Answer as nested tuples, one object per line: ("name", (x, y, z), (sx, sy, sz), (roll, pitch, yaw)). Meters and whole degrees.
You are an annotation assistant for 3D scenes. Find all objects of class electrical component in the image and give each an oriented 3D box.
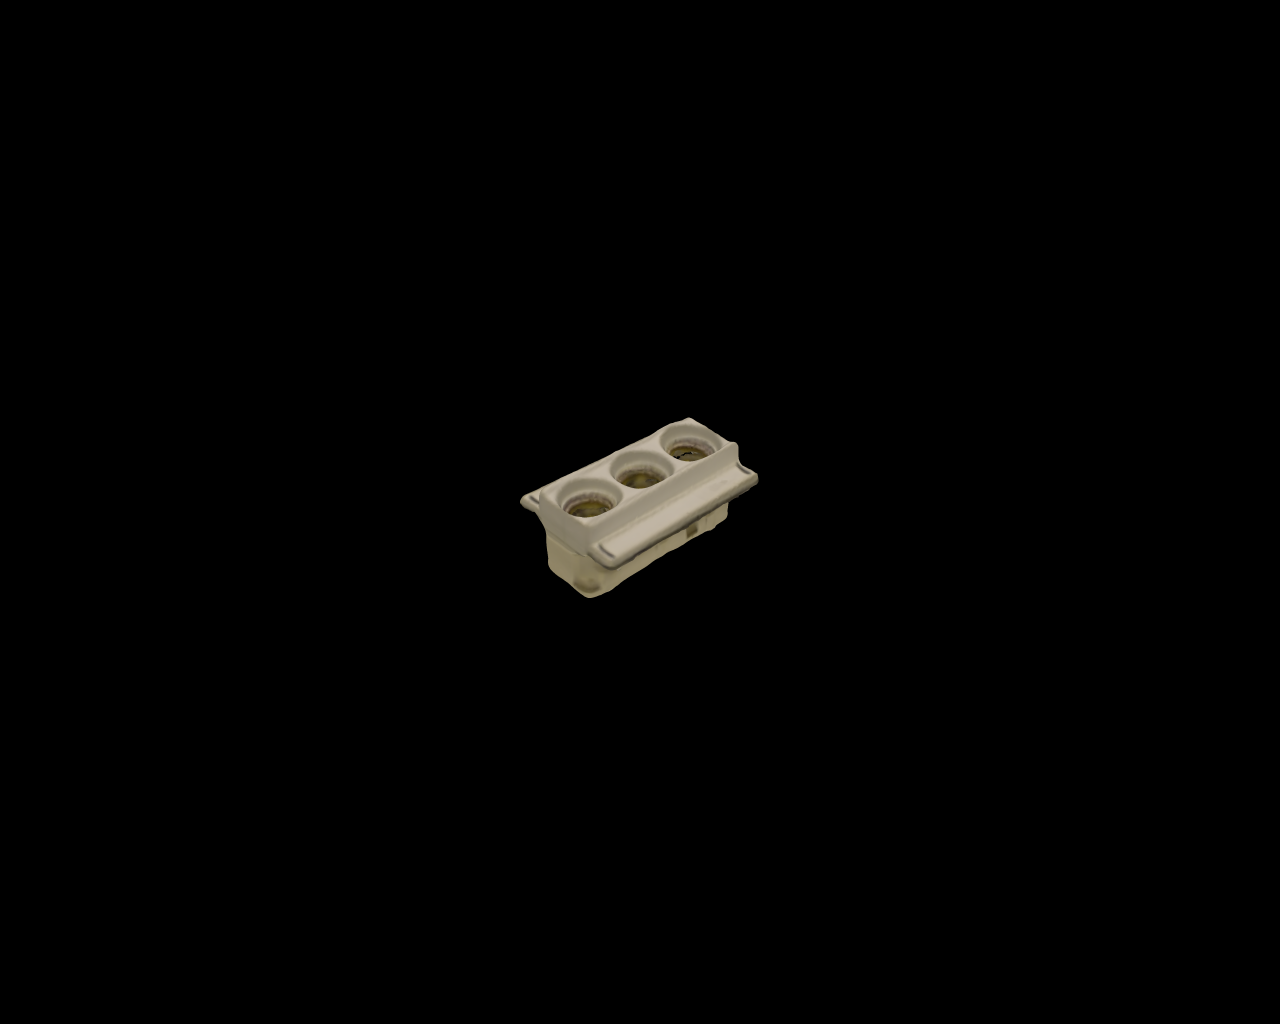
("electrical component", (0.001, -0.003, 0.650), (0.121, 0.063, 0.079), (-29, 46, -33))
